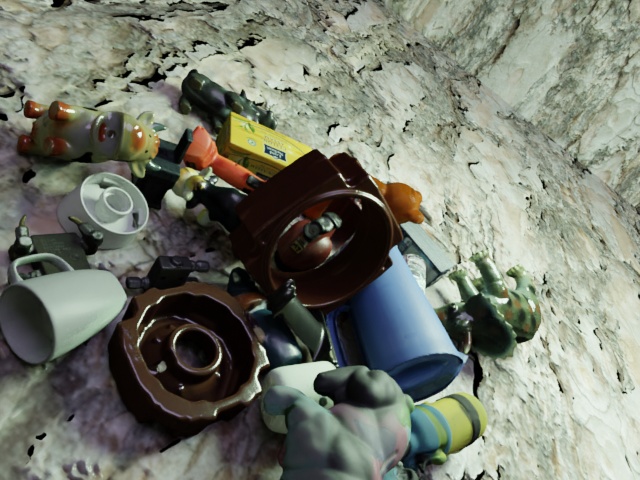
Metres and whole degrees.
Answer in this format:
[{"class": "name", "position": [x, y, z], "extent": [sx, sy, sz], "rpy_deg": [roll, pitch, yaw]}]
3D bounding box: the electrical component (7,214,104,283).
[{"class": "electrical component", "position": [-0.298, 0.013, 0.607], "extent": [0.102, 0.045, 0.078], "rpy_deg": [0, 48, -43]}]

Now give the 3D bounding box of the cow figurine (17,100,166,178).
[{"class": "cow figurine", "position": [-0.286, -0.129, 0.684], "extent": [0.195, 0.085, 0.127], "rpy_deg": [11, 5, 41]}]

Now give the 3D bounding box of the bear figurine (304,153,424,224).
[{"class": "bear figurine", "position": [0.085, -0.073, 0.982], "extent": [0.196, 0.132, 0.120], "rpy_deg": [28, 36, -16]}]

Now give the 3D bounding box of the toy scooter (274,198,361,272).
[{"class": "toy scooter", "position": [0.011, -0.018, 0.850], "extent": [0.075, 0.135, 0.184], "rpy_deg": [48, 36, 9]}]

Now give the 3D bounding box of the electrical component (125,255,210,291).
[{"class": "electrical component", "position": [-0.187, 0.043, 0.659], "extent": [0.094, 0.063, 0.021], "rpy_deg": [4, 48, -39]}]

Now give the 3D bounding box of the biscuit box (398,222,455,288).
[{"class": "biscuit box", "position": [0.166, -0.003, 1.042], "extent": [0.063, 0.059, 0.203], "rpy_deg": [-16, 62, -49]}]

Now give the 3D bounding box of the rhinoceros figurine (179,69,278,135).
[{"class": "rhinoceros figurine", "position": [-0.171, -0.244, 1.003], "extent": [0.190, 0.073, 0.112], "rpy_deg": [26, 25, -15]}]

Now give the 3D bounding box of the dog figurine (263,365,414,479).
[{"class": "dog figurine", "position": [0.034, 0.221, 0.499], "extent": [0.191, 0.108, 0.219], "rpy_deg": [-11, 19, -17]}]

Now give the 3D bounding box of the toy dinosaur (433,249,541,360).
[{"class": "toy dinosaur", "position": [0.348, 0.135, 1.013], "extent": [0.404, 0.131, 0.192], "rpy_deg": [10, 56, -42]}]

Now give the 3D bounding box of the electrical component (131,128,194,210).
[{"class": "electrical component", "position": [-0.222, -0.107, 0.750], "extent": [0.047, 0.119, 0.075], "rpy_deg": [15, 43, -32]}]

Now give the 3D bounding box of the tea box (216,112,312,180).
[{"class": "tea box", "position": [-0.097, -0.146, 0.955], "extent": [0.169, 0.068, 0.098], "rpy_deg": [20, 38, -27]}]

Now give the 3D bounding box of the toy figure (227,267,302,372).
[{"class": "toy figure", "position": [-0.081, 0.102, 0.695], "extent": [0.058, 0.064, 0.155], "rpy_deg": [-30, 63, -16]}]

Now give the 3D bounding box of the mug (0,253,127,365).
[{"class": "mug", "position": [-0.265, 0.062, 0.557], "extent": [0.109, 0.081, 0.107], "rpy_deg": [51, 27, 11]}]

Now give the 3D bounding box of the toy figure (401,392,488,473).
[{"class": "toy figure", "position": [0.150, 0.252, 0.708], "extent": [0.180, 0.089, 0.082], "rpy_deg": [6, 64, -43]}]

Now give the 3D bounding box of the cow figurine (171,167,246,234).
[{"class": "cow figurine", "position": [-0.140, -0.049, 0.766], "extent": [0.167, 0.098, 0.068], "rpy_deg": [33, 77, -8]}]

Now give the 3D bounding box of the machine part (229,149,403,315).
[{"class": "machine part", "position": [-0.001, -0.002, 0.723], "extent": [0.200, 0.201, 0.087], "rpy_deg": [55, -3, -42]}]

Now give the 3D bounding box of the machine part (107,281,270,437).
[{"class": "machine part", "position": [-0.147, 0.130, 0.605], "extent": [0.179, 0.056, 0.179], "rpy_deg": [25, 38, -21]}]

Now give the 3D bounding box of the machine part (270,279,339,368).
[{"class": "machine part", "position": [-0.017, 0.107, 0.686], "extent": [0.138, 0.039, 0.084], "rpy_deg": [54, 17, -40]}]

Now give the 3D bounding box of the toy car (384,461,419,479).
[{"class": "toy car", "position": [0.046, 0.300, 0.551], "extent": [0.103, 0.109, 0.162], "rpy_deg": [16, 28, -1]}]
